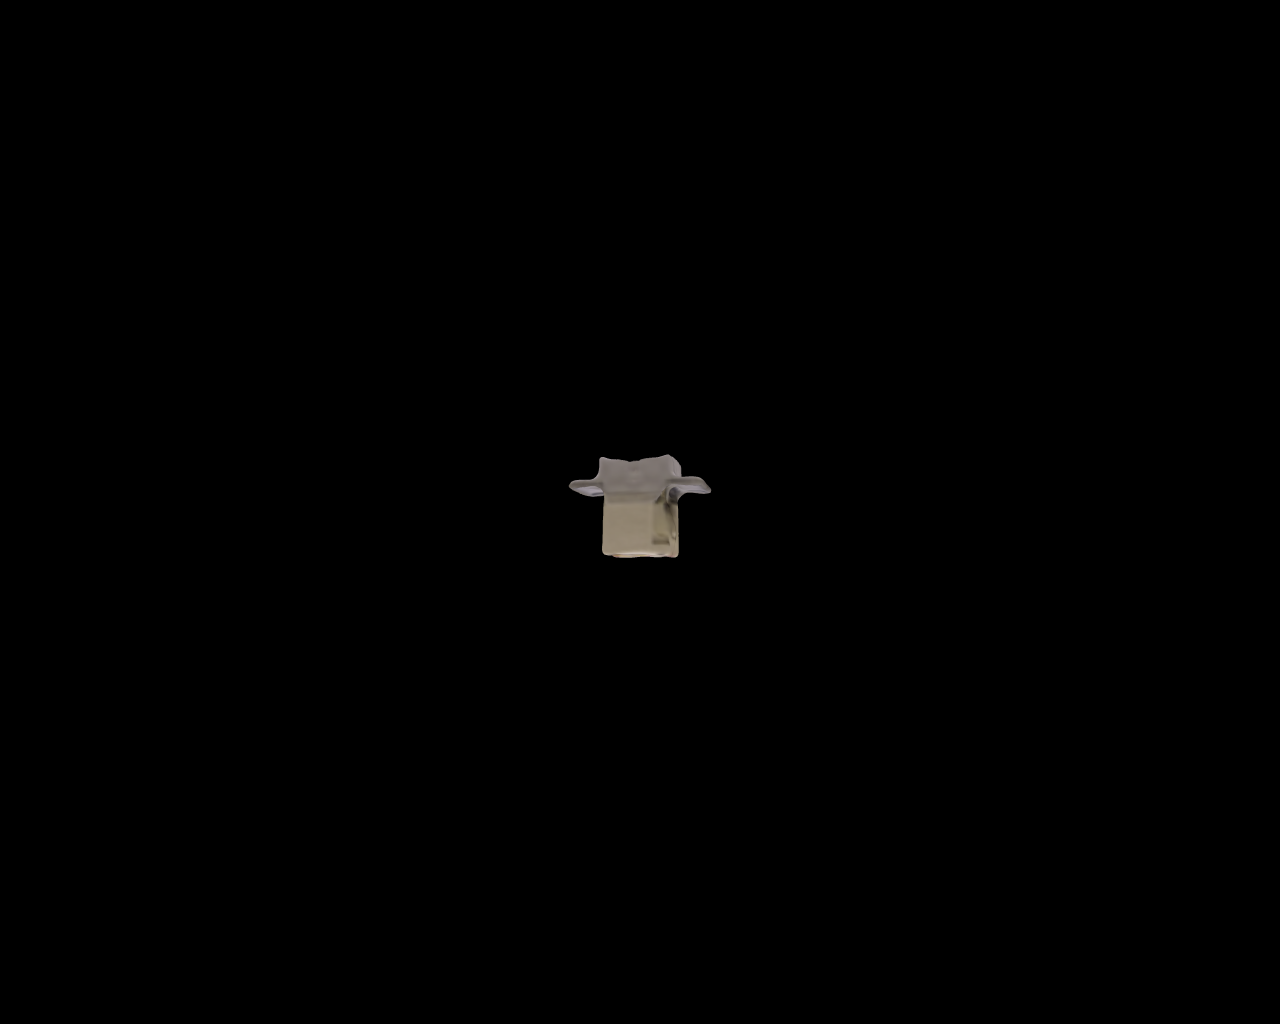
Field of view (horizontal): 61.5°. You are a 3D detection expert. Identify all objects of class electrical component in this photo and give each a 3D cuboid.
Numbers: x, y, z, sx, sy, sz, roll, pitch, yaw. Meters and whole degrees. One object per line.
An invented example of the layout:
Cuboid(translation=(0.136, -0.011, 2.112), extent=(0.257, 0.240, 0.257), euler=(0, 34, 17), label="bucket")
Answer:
Cuboid(translation=(0.001, -0.003, 0.650), extent=(0.081, 0.063, 0.042), euler=(-2, -7, 14), label="electrical component")
